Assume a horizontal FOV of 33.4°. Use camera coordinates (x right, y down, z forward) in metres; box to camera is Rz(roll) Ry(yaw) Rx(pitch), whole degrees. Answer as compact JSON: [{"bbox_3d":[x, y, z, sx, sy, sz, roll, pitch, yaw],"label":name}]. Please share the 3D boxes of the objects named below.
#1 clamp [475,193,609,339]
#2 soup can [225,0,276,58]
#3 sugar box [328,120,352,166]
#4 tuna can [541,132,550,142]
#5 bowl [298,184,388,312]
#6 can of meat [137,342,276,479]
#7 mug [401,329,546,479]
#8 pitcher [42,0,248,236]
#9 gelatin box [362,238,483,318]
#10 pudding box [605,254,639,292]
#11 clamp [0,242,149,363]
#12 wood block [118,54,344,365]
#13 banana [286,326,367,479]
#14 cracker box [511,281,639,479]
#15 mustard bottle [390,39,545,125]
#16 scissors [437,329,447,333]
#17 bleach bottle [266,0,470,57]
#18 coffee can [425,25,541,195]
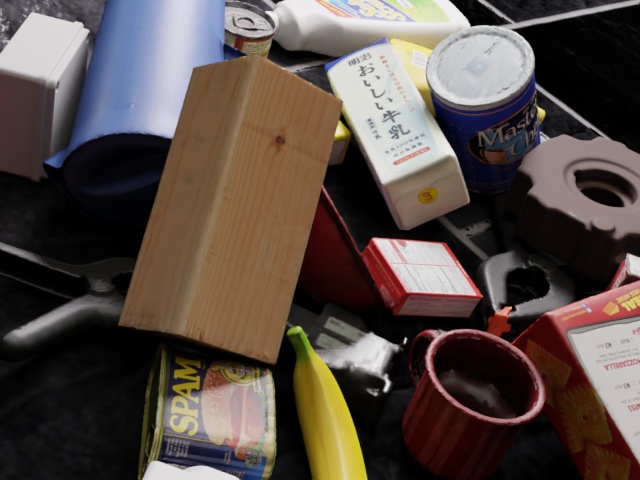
[{"bbox_3d":[0.196,0.028,1.000,0.165,0.036,0.209,33,38,23],"label":"clamp"},{"bbox_3d":[-0.089,-0.180,1.078,0.068,0.102,0.068,12,38,-10],"label":"soup can"},{"bbox_3d":[-0.066,-0.103,1.039,0.175,0.048,0.093,-13,48,-36],"label":"sugar box"},{"bbox_3d":[0.214,-0.091,1.157,0.086,0.034,0.086,12,38,-10],"label":"tuna can"},{"bbox_3d":[-0.006,0.001,0.884,0.055,0.162,0.162,-30,50,-1],"label":"bowl"},{"bbox_3d":[-0.078,0.127,0.743,0.083,0.057,0.102,12,38,-14],"label":"can of meat"},{"bbox_3d":[0.104,0.120,0.808,0.093,0.082,0.117,-13,48,-35],"label":"mug"},{"bbox_3d":[-0.132,-0.134,0.930,0.149,0.145,0.243,30,45,-34],"label":"pitcher"},{"bbox_3d":[0.088,0.034,0.943,0.089,0.030,0.073,4,39,-33],"label":"gelatin box"},{"bbox_3d":[0.304,0.072,0.948,0.113,0.090,0.039,19,36,-2],"label":"pudding box"},{"bbox_3d":[-0.181,0.038,0.822,0.171,0.039,0.120,-4,47,-37],"label":"clamp"},{"bbox_3d":[-0.064,-0.020,0.792,0.090,0.206,0.090,23,-14,-36],"label":"wood block"},{"bbox_3d":[0.006,0.158,0.738,0.069,0.037,0.198,41,26,-48],"label":"banana"},{"bbox_3d":[0.268,0.140,0.819,0.163,0.072,0.214,-15,66,-31],"label":"cracker box"},{"bbox_3d":[0.161,-0.166,1.205,0.191,0.058,0.096,16,39,-3],"label":"mustard bottle"},{"bbox_3d":[0.194,0.130,0.890,0.201,0.016,0.096,14,38,-6],"label":"scissors"},{"bbox_3d":[0.046,-0.247,1.255,0.250,0.068,0.103,-5,42,-25],"label":"bleach bottle"},{"bbox_3d":[0.165,-0.127,1.060,0.103,0.140,0.103,-8,55,11],"label":"coffee can"}]
